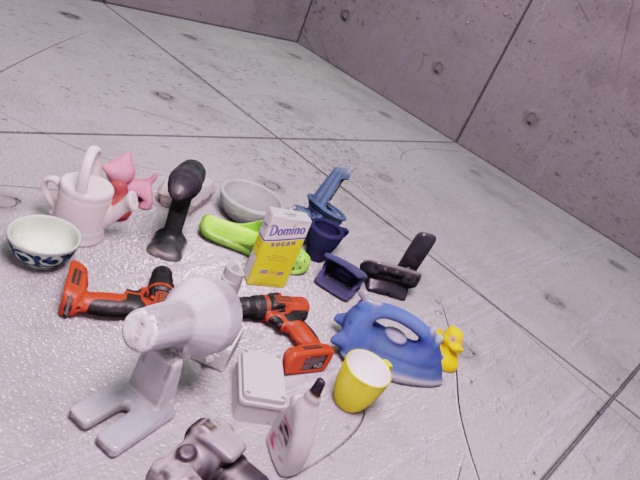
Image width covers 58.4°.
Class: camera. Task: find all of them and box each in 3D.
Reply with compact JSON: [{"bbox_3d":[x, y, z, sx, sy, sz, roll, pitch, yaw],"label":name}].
[{"bbox_3d":[-0.134,0.312,0.748,0.136,0.101,0.143,33,28,16],"label":"camera"}]

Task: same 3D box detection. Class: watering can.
[{"bbox_3d":[-0.446,-0.091,1.113,0.173,0.194,0.100,8,31,-30],"label":"watering can"}]

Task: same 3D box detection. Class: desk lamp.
[{"bbox_3d":[-0.223,0.164,0.816,0.117,0.213,0.204,33,28,17],"label":"desk lamp"}]

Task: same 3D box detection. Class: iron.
[{"bbox_3d":[0.157,0.196,1.150,0.258,0.141,0.118,22,27,-5],"label":"iron"}]

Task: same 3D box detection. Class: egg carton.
[{"bbox_3d":[-0.326,-0.121,1.404,0.107,0.069,0.150,26,27,2],"label":"egg carton"}]

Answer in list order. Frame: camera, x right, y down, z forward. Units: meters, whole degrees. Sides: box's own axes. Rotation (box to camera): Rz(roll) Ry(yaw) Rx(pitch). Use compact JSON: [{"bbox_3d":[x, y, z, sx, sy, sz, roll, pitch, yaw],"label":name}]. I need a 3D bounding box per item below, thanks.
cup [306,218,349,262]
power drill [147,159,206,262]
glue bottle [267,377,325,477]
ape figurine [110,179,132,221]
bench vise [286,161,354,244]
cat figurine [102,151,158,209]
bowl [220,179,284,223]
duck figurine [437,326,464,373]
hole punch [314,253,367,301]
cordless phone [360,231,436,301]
[{"bbox_3d":[0.013,0.005,1.427,0.118,0.095,0.091,-1,36,-40],"label":"cup"},{"bbox_3d":[-0.290,-0.066,1.180,0.076,0.208,0.229,18,27,-11],"label":"power drill"},{"bbox_3d":[-0.029,0.264,0.840,0.037,0.173,0.078,5,33,-33],"label":"glue bottle"},{"bbox_3d":[-0.438,-0.091,1.232,0.076,0.092,0.077,19,27,-11],"label":"ape figurine"},{"bbox_3d":[0.008,-0.090,1.455,0.121,0.219,0.208,32,28,15],"label":"bench vise"},{"bbox_3d":[-0.432,-0.141,1.299,0.128,0.117,0.067,9,31,-28],"label":"cat figurine"},{"bbox_3d":[-0.181,-0.082,1.447,0.167,0.074,0.167,19,27,-10],"label":"bowl"},{"bbox_3d":[0.281,0.226,1.260,0.078,0.086,0.104,12,29,-23],"label":"duck figurine"},{"bbox_3d":[0.054,0.072,1.344,0.108,0.091,0.101,31,28,13],"label":"hole punch"},{"bbox_3d":[0.192,0.044,1.404,0.148,0.185,0.094,14,29,-19],"label":"cordless phone"}]
